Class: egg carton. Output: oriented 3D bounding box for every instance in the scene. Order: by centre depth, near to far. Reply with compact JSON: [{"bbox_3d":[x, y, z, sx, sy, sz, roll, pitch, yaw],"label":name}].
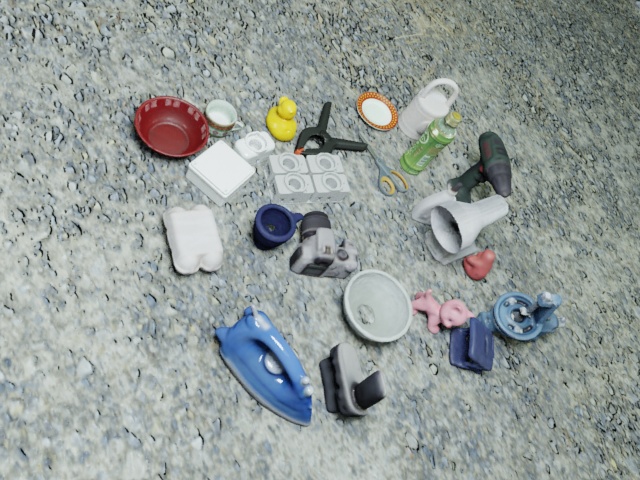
[{"bbox_3d":[-0.258,-0.002,1.170,0.107,0.069,0.150,-9,68,-29],"label":"egg carton"}]

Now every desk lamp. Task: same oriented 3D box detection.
[{"bbox_3d":[0.343,-0.030,1.390,0.204,0.213,0.118,-18,73,-32],"label":"desk lamp"}]

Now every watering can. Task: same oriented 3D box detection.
[{"bbox_3d":[0.304,-0.361,1.562,0.101,0.193,0.173,-5,66,-28],"label":"watering can"}]

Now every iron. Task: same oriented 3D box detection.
[{"bbox_3d":[-0.078,0.236,1.085,0.119,0.141,0.258,-36,83,-35],"label":"iron"}]

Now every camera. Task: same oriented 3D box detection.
[{"bbox_3d":[0.012,0.005,1.279,0.143,0.100,0.137,9,60,-22],"label":"camera"}]

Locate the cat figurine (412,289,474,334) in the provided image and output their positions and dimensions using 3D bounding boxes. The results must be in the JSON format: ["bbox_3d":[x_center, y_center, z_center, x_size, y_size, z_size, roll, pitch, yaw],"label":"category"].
[{"bbox_3d":[0.283,0.159,1.317,0.128,0.117,0.067,40,54,-1],"label":"cat figurine"}]

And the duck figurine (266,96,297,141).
[{"bbox_3d":[-0.085,-0.303,1.408,0.078,0.086,0.104,-3,65,-27],"label":"duck figurine"}]

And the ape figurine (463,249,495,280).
[{"bbox_3d":[0.410,0.055,1.451,0.078,0.092,0.076,21,56,-14],"label":"ape figurine"}]

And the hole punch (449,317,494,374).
[{"bbox_3d":[0.364,0.244,1.327,0.101,0.091,0.108,20,57,-15],"label":"hole punch"}]

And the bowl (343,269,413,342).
[{"bbox_3d":[0.116,0.155,1.264,0.168,0.074,0.167,12,59,-20],"label":"bowl"}]

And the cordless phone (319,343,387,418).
[{"bbox_3d":[0.079,0.263,1.120,0.094,0.184,0.147,-3,65,-27],"label":"cordless phone"}]

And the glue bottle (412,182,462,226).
[{"bbox_3d":[0.302,-0.095,1.430,0.078,0.173,0.037,18,57,-16],"label":"glue bottle"}]

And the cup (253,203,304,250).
[{"bbox_3d":[-0.098,-0.023,1.244,0.118,0.094,0.091,-19,73,-33],"label":"cup"}]

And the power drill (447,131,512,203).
[{"bbox_3d":[0.423,-0.163,1.504,0.076,0.208,0.229,17,58,-17],"label":"power drill"}]

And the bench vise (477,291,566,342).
[{"bbox_3d":[0.509,0.167,1.360,0.208,0.219,0.121,-8,67,-29],"label":"bench vise"}]
